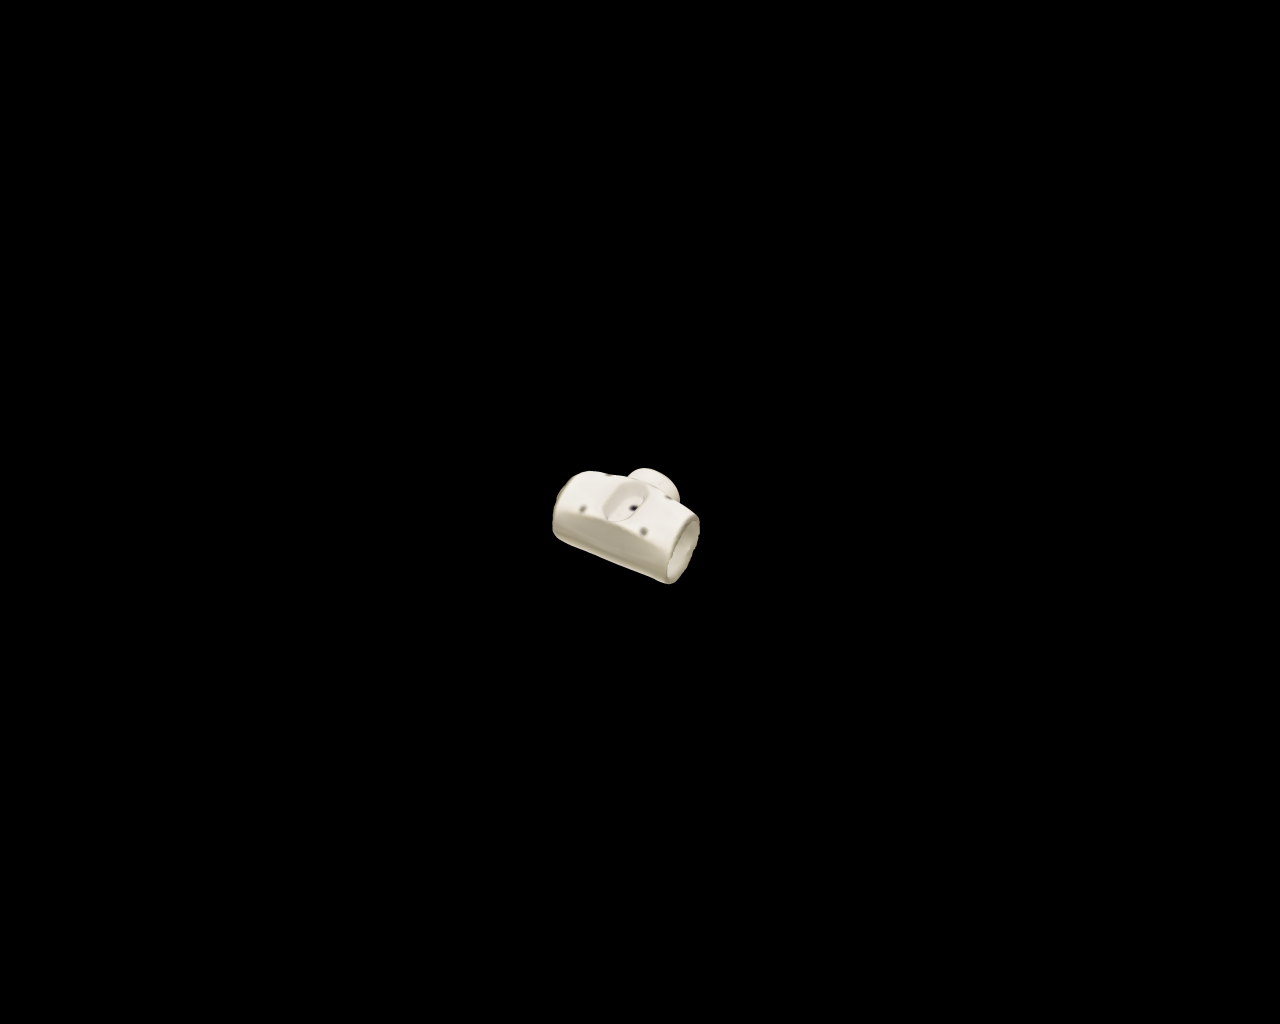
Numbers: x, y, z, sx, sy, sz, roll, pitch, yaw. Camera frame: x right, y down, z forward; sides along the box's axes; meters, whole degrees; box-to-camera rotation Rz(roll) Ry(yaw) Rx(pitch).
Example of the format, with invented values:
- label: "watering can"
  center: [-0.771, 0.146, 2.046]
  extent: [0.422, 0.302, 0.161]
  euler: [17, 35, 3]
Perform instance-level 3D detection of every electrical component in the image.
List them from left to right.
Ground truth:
- label: "electrical component"
  center: [0.001, -0.003, 0.650]
  extent: [0.077, 0.043, 0.079]
  euler: [22, 49, 21]
